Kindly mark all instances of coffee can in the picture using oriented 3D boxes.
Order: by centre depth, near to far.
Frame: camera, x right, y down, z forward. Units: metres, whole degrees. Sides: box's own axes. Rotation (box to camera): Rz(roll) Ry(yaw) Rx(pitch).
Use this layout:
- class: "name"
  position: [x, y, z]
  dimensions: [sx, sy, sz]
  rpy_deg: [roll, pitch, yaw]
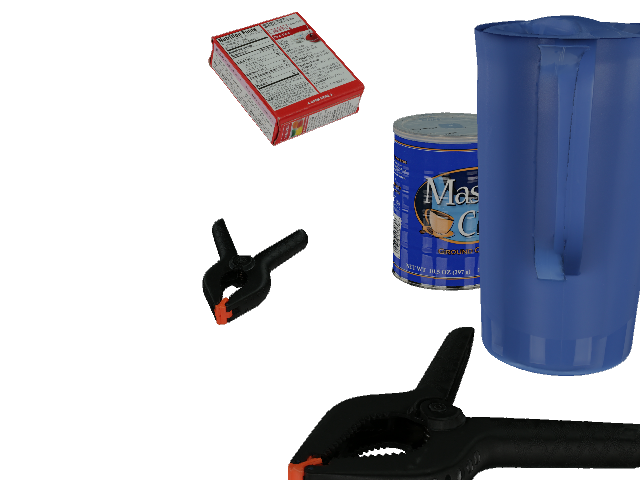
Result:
- class: "coffee can"
  position: [0.116, -0.037, 0.968]
  dimensions: [0.103, 0.140, 0.103]
  rpy_deg: [-1, 18, 0]

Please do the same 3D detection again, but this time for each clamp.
- class: "clamp"
  position: [0.065, 0.107, 0.628]
  dimensions: [0.209, 0.036, 0.165]
  rpy_deg: [-10, 24, -27]
- class: "clamp"
  position: [-0.081, 0.033, 1.256]
  dimensions: [0.120, 0.039, 0.171]
  rpy_deg: [-2, 41, 9]

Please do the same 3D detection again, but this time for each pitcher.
- class: "pitcher"
  position: [0.168, -0.031, 0.740]
  dimensions: [0.149, 0.243, 0.145]
  rpy_deg: [-9, 18, -27]

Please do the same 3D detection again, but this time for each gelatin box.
- class: "gelatin box"
  position: [-0.025, -0.115, 0.744]
  dimensions: [0.073, 0.089, 0.030]
  rpy_deg: [-24, -29, -27]
